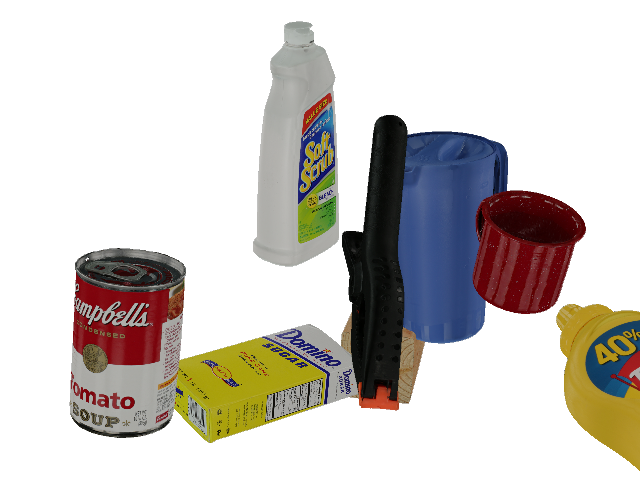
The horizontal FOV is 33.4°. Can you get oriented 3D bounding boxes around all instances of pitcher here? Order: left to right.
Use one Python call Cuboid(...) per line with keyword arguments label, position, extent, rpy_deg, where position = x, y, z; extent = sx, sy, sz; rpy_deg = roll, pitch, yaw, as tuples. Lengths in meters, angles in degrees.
Cuboid(label="pitcher", position=(0.153, -0.006, 1.296), extent=(0.149, 0.243, 0.145), rpy_deg=(0, 23, 8))

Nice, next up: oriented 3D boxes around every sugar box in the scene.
Cuboid(label="sugar box", position=(-0.056, 0.136, 1.053), extent=(0.175, 0.048, 0.093), rpy_deg=(-16, 32, -32))

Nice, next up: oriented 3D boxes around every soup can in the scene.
Cuboid(label="soup can", position=(-0.123, 0.064, 0.673), extent=(0.068, 0.102, 0.068), rpy_deg=(6, 18, -2))

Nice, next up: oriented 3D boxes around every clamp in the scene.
Cuboid(label="clamp", position=(0.042, 0.023, 0.791), extent=(0.036, 0.210, 0.165), rpy_deg=(4, -42, -6))

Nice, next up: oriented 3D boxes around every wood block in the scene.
Cuboid(label="wood block", position=(0.088, 0.124, 1.395), extent=(0.091, 0.090, 0.206), rpy_deg=(5, 19, 10))

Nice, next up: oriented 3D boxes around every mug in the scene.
Cuboid(label="mug", position=(0.179, 0.006, 0.977), extent=(0.093, 0.081, 0.117), rpy_deg=(-13, 38, -28))

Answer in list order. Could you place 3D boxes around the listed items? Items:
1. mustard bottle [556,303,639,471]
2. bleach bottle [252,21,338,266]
Cuboid(label="mustard bottle", position=(0.197, 0.091, 0.612), extent=(0.096, 0.058, 0.192), rpy_deg=(-18, 32, -17))
Cuboid(label="bleach bottle", position=(-0.027, -0.105, 1.140), extent=(0.068, 0.251, 0.102), rpy_deg=(20, 32, 36))
